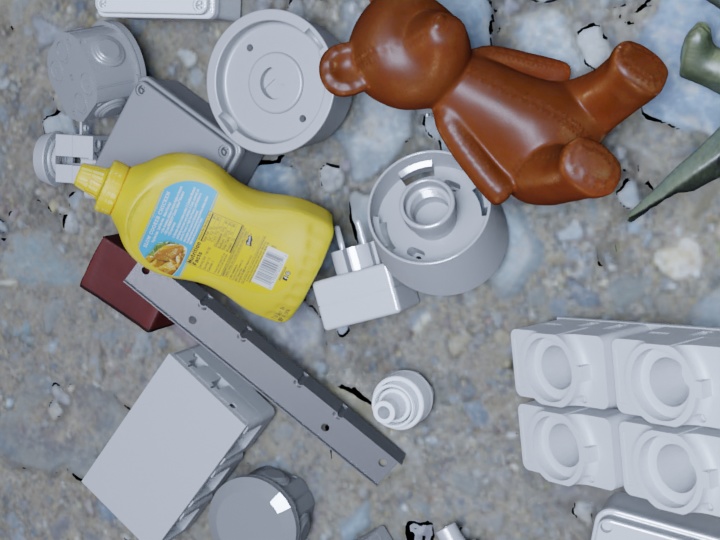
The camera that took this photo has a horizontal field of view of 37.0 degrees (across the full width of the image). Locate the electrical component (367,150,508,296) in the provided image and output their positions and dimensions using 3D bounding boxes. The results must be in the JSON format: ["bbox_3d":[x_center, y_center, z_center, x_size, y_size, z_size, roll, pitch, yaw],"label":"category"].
[{"bbox_3d":[0.056,-0.036,0.788,0.099,0.064,0.099,-5,68,13],"label":"electrical component"}]

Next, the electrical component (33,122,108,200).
[{"bbox_3d":[-0.247,-0.095,0.927,0.055,0.048,0.066,5,99,14],"label":"electrical component"}]

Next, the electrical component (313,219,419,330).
[{"bbox_3d":[0.000,0.000,0.836,0.066,0.047,0.076,-15,91,23],"label":"electrical component"}]

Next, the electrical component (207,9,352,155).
[{"bbox_3d":[-0.057,-0.144,0.833,0.108,0.060,0.108,3,98,22],"label":"electrical component"}]

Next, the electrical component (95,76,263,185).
[{"bbox_3d":[-0.152,-0.085,0.882,0.109,0.056,0.108,37,109,14],"label":"electrical component"}]

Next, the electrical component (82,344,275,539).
[{"bbox_3d":[-0.152,0.148,0.910,0.089,0.062,0.150,41,110,13],"label":"electrical component"}]

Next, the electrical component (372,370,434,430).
[{"bbox_3d":[0.029,0.102,0.829,0.043,0.062,0.043,3,98,22],"label":"electrical component"}]

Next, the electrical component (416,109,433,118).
[{"bbox_3d":[0.054,-0.147,0.799,0.044,0.044,0.065,-7,99,23],"label":"electrical component"}]

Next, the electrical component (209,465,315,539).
[{"bbox_3d":[-0.080,0.205,0.894,0.080,0.051,0.080,3,98,22],"label":"electrical component"}]

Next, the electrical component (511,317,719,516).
[{"bbox_3d":[0.183,0.092,0.715,0.186,0.060,0.105,1,99,56],"label":"electrical component"}]

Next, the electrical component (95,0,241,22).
[{"bbox_3d":[-0.152,-0.255,0.860,0.109,0.056,0.108,6,99,22],"label":"electrical component"}]

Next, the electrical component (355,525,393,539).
[{"bbox_3d":[-0.007,0.248,0.855,0.066,0.077,0.047,-35,83,23],"label":"electrical component"}]

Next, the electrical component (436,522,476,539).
[{"bbox_3d":[0.081,0.227,0.835,0.048,0.048,0.062,-34,76,23],"label":"electrical component"}]

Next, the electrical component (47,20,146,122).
[{"bbox_3d":[-0.217,-0.164,0.891,0.080,0.051,0.080,22,122,40],"label":"electrical component"}]

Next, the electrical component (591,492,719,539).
[{"bbox_3d":[0.221,0.214,0.767,0.113,0.057,0.078,12,101,21],"label":"electrical component"}]
